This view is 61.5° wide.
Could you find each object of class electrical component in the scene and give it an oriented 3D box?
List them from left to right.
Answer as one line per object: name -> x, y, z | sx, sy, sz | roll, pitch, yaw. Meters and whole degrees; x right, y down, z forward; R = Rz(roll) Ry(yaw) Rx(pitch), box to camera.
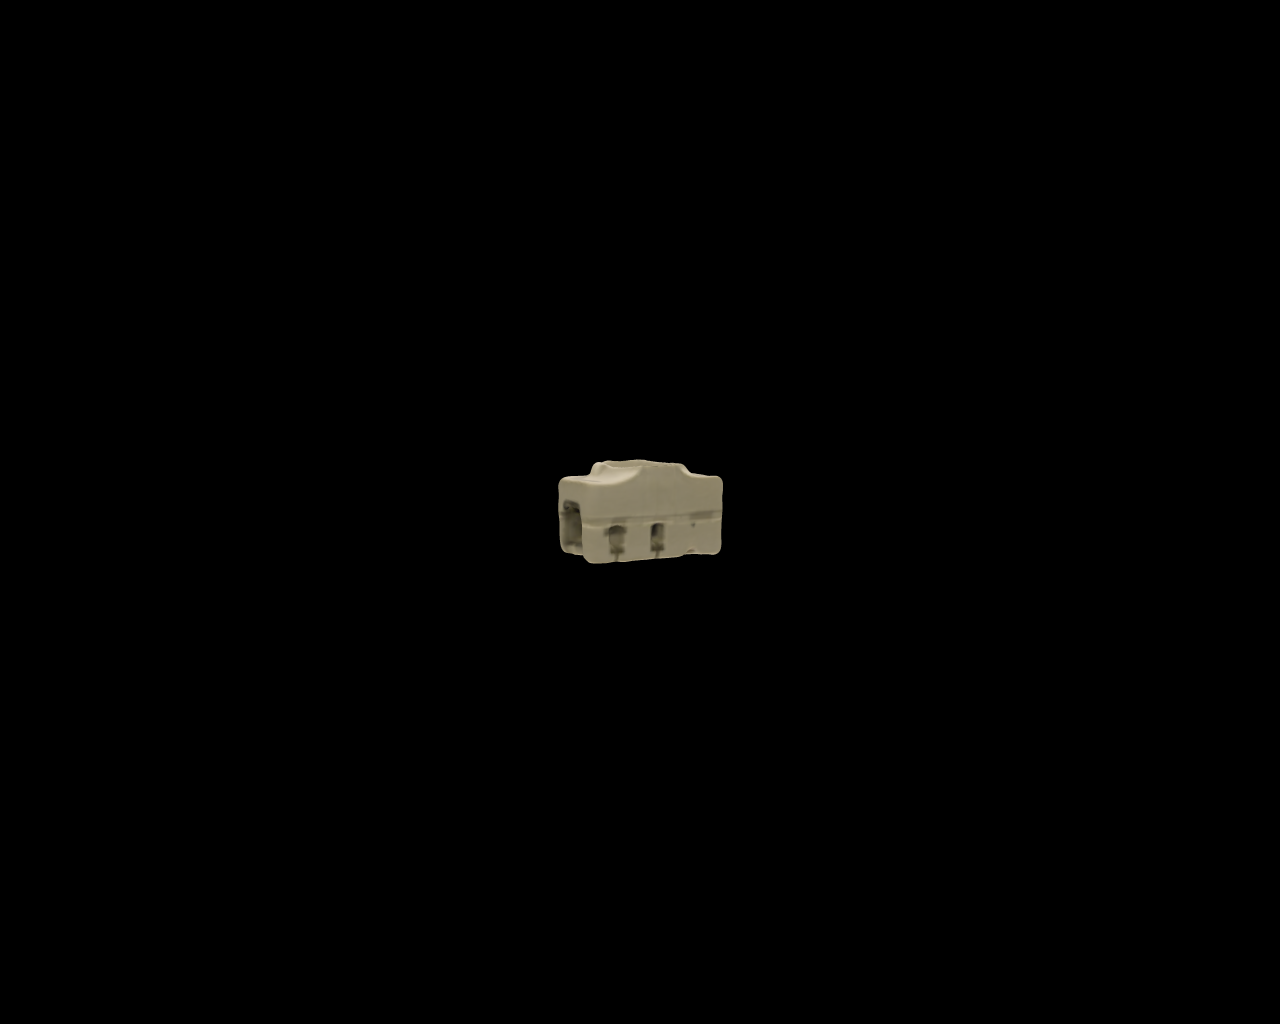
electrical component -> 0.001, -0.003, 0.650 | 0.090, 0.055, 0.050 | -3, 8, -26
